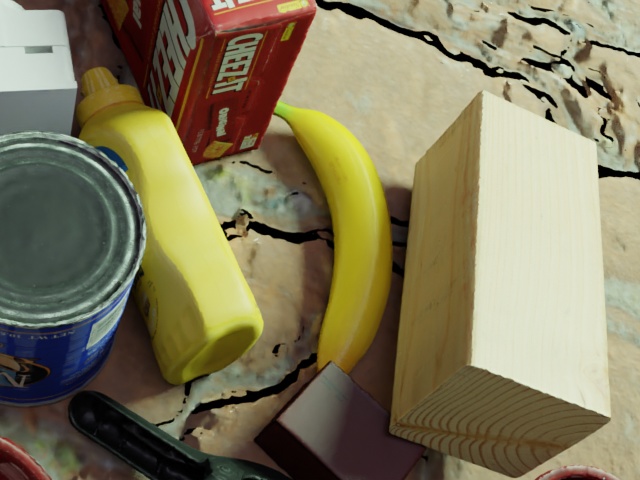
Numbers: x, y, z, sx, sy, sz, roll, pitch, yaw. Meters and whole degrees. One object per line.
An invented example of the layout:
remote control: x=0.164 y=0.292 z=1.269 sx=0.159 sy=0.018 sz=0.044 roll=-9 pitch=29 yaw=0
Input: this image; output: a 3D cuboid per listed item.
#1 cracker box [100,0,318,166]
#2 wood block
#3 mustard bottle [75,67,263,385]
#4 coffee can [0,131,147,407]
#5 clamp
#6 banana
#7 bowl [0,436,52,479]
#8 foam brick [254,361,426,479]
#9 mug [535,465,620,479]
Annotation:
cracker box: x=-0.092 y=-0.174 z=0.656 sx=0.072 sy=0.164 sz=0.214 roll=-18 pitch=73 yaw=-22
wood block: x=0.108 y=0.023 z=0.643 sx=0.090 sy=0.090 sz=0.206 roll=22 pitch=49 yaw=-16
mustard bottle: x=-0.097 y=-0.017 z=0.622 sx=0.058 sy=0.096 sz=0.192 roll=-18 pitch=73 yaw=-24
coffee can: x=-0.151 y=0.021 z=0.563 sx=0.102 sy=0.140 sz=0.103 roll=7 pitch=65 yaw=-14
clamp: x=-0.065 y=0.133 z=0.582 sx=0.171 sy=0.039 sz=0.120 roll=23 pitch=18 yaw=-26
banana: x=0.013 y=-0.006 z=0.688 sx=0.069 sy=0.037 sz=0.198 roll=-12 pitch=69 yaw=-5
bowl: x=-0.202 y=0.164 z=0.510 sx=0.161 sy=0.055 sz=0.162 roll=1 pitch=89 yaw=-36
foam brick: x=0.011 y=0.119 z=0.620 sx=0.078 sy=0.051 sz=0.053 roll=43 pitch=61 yaw=4
mug: x=0.141 y=0.193 z=0.608 sx=0.093 sy=0.082 sz=0.117 roll=-27 pitch=76 yaw=-26
